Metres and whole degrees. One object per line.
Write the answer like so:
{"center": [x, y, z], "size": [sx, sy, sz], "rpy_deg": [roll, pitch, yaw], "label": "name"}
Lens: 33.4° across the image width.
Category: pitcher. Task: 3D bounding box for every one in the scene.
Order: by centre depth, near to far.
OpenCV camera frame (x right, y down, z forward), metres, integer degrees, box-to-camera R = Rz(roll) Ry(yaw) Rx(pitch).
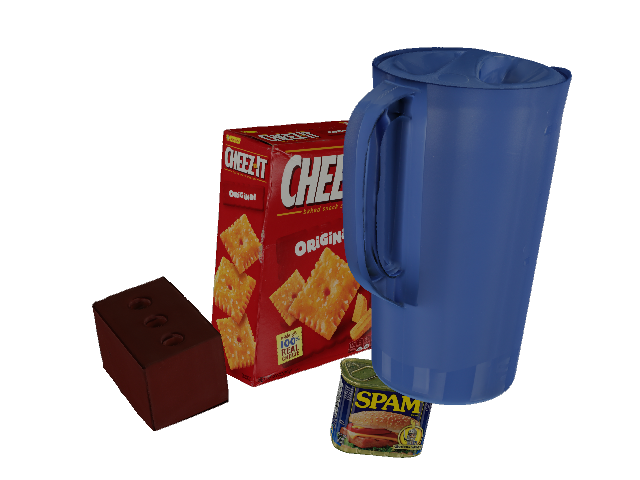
{"center": [0.088, -0.009, 0.751], "size": [0.149, 0.243, 0.145], "rpy_deg": [3, 21, 1], "label": "pitcher"}

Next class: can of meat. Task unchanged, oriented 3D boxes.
{"center": [0.064, 0.176, 1.111], "size": [0.102, 0.084, 0.057], "rpy_deg": [7, 20, -8], "label": "can of meat"}

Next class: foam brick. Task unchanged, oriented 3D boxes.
{"center": [-0.099, 0.069, 0.655], "size": [0.052, 0.051, 0.078], "rpy_deg": [-21, 37, -28], "label": "foam brick"}

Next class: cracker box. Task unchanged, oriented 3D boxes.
{"center": [-0.012, 0.007, 0.952], "size": [0.072, 0.214, 0.163], "rpy_deg": [21, 22, 41], "label": "cracker box"}
